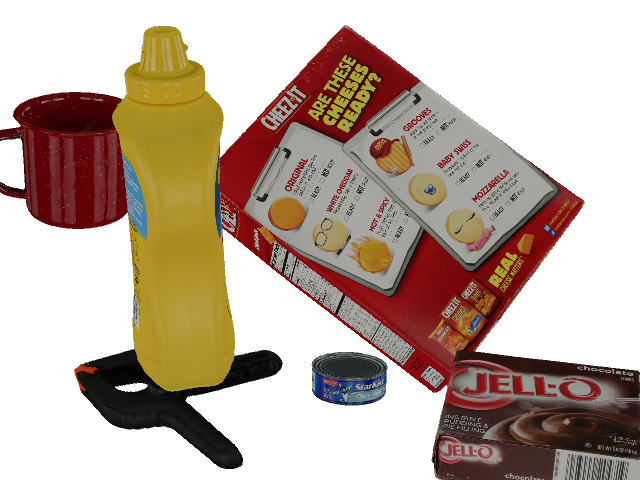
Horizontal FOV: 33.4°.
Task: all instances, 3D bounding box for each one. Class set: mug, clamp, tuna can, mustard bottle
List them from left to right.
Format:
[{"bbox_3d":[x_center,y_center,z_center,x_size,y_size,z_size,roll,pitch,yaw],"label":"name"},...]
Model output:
[{"bbox_3d":[-0.197,-0.060,0.816,0.117,0.081,0.093,-5,28,-19],"label":"mug"},{"bbox_3d":[-0.080,-0.021,0.581,0.058,0.192,0.096,-6,28,-10],"label":"mustard bottle"},{"bbox_3d":[-0.118,0.122,0.892,0.172,0.039,0.120,15,37,19],"label":"clamp"},{"bbox_3d":[0.032,0.156,1.204,0.086,0.034,0.086,1,13,-1],"label":"tuna can"}]

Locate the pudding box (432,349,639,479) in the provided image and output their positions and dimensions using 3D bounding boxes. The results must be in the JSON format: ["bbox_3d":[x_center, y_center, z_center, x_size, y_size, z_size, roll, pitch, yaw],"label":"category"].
[{"bbox_3d":[0.127,0.105,0.615,0.113,0.039,0.090,7,28,11],"label":"pudding box"}]

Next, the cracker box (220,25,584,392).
[{"bbox_3d":[0.049,-0.023,0.751,0.214,0.164,0.072,37,-21,8],"label":"cracker box"}]
